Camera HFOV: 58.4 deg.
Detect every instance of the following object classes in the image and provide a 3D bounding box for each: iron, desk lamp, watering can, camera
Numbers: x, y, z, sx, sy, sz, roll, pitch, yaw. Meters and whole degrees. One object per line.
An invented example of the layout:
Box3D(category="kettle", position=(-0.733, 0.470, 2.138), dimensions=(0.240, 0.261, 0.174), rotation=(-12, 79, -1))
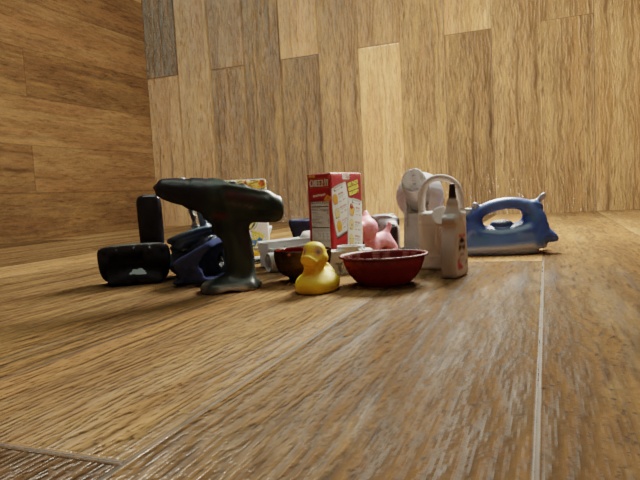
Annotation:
Box3D(category="iron", position=(0.429, -0.038, 1.379), dimensions=(0.258, 0.141, 0.118), rotation=(-3, 5, 2))
Box3D(category="desk lamp", position=(0.237, -0.064, 1.383), dimensions=(0.117, 0.213, 0.204), rotation=(-2, 5, 15))
Box3D(category="watering can", position=(0.254, -0.039, 1.183), dimensions=(0.101, 0.194, 0.172), rotation=(-4, 5, -9))
Box3D(category="camera", position=(0.159, -0.025, 1.652), dimensions=(0.137, 0.101, 0.143), rotation=(-3, 5, 1))

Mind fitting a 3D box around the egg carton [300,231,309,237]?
Box3D(category="egg carton", position=(0.014, 0.006, 1.564), dimensions=(0.107, 0.069, 0.151), rotation=(0, 6, 35))

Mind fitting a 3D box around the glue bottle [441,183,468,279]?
Box3D(category="glue bottle", position=(0.247, -0.018, 1.065), dimensions=(0.037, 0.173, 0.078), rotation=(0, 6, 29))

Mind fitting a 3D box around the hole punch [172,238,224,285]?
Box3D(category="hole punch", position=(-0.239, 0.042, 1.151), dimensions=(0.101, 0.091, 0.109), rotation=(-2, 5, 14))

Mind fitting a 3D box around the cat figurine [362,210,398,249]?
Box3D(category="cat figurine", position=(0.138, -0.019, 1.490), dimensions=(0.128, 0.118, 0.067), rotation=(-6, 6, -30))

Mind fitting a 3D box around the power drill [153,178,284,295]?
Box3D(category="power drill", position=(-0.176, -0.011, 1.037), dimensions=(0.230, 0.208, 0.075), rotation=(-5, 5, -21))

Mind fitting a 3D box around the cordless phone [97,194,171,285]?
Box3D(category="cordless phone", position=(-0.393, -0.001, 1.205), dimensions=(0.148, 0.185, 0.094), rotation=(-5, 5, -20))

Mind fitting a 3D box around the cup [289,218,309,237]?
Box3D(category="cup", position=(-0.055, -0.017, 1.736), dimensions=(0.092, 0.095, 0.117), rotation=(-7, 6, -37))

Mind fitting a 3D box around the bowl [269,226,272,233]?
Box3D(category="bowl", position=(-0.236, -0.006, 1.839), dimensions=(0.167, 0.075, 0.167), rotation=(-3, 5, 1))

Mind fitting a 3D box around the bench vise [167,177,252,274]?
Box3D(category="bench vise", position=(-0.241, -0.031, 1.254), dimensions=(0.207, 0.220, 0.121), rotation=(-2, 5, 7))

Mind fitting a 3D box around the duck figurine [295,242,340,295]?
Box3D(category="duck figurine", position=(-0.006, 0.045, 0.991), dimensions=(0.077, 0.086, 0.105), rotation=(-1, 5, 22))
